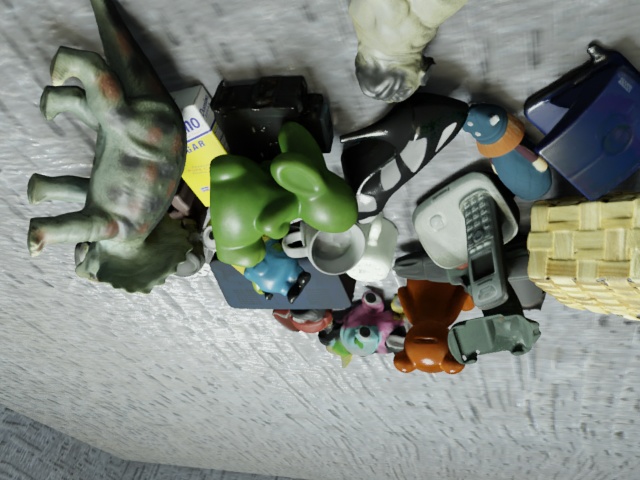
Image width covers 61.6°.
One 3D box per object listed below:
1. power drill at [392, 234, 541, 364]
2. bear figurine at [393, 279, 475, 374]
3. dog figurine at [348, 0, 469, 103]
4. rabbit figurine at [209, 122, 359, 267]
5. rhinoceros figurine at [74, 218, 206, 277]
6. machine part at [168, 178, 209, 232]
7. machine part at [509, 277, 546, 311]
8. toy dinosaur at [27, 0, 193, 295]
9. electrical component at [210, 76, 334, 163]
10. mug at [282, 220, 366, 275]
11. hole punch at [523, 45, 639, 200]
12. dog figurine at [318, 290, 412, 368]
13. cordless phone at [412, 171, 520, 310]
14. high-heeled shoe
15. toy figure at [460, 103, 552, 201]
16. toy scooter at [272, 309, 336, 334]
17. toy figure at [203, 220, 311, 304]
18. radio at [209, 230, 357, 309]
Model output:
[{"bbox_3d":[0.213,0.074,0.758,0.232,0.207,0.085,-13,118,18],"label":"power drill"},{"bbox_3d":[0.187,0.138,0.865,0.120,0.196,0.131,-9,142,22],"label":"bear figurine"},{"bbox_3d":[0.099,-0.212,0.484,0.173,0.121,0.190,0,159,22],"label":"dog figurine"},{"bbox_3d":[-0.038,-0.058,0.634,0.170,0.121,0.158,2,134,-1],"label":"rabbit figurine"},{"bbox_3d":[-0.264,0.020,0.799,0.190,0.112,0.073,3,147,1],"label":"rhinoceros figurine"},{"bbox_3d":[-0.263,-0.058,0.834,0.179,0.056,0.179,8,145,6],"label":"machine part"},{"bbox_3d":[0.326,0.066,0.863,0.084,0.039,0.138,-18,135,24],"label":"machine part"},{"bbox_3d":[-0.223,-0.094,0.622,0.192,0.131,0.404,6,114,-36],"label":"toy dinosaur"},{"bbox_3d":[-0.052,-0.138,0.654,0.134,0.058,0.114,2,147,15],"label":"electrical component"},{"bbox_3d":[-0.002,-0.002,0.778,0.110,0.107,0.080,-17,114,-10],"label":"mug"},{"bbox_3d":[0.292,-0.116,0.562,0.142,0.092,0.116,33,137,-23],"label":"hole punch"},{"bbox_3d":[0.101,0.189,1.051,0.191,0.108,0.219,14,151,-9],"label":"dog figurine"},{"bbox_3d":[0.191,0.016,0.696,0.088,0.184,0.146,23,144,-25],"label":"cordless phone"},{"bbox_3d":[0.101,-0.093,0.670,0.145,0.086,0.248,-12,159,4],"label":"high-heeled shoe"},{"bbox_3d":[0.215,-0.107,0.623,0.064,0.058,0.154,-26,127,33],"label":"toy figure"},{"bbox_3d":[-0.037,0.138,1.019,0.184,0.075,0.135,12,150,40],"label":"toy scooter"},{"bbox_3d":[-0.097,0.024,0.805,0.180,0.082,0.089,35,157,7],"label":"toy figure"},{"bbox_3d":[-0.063,0.051,0.906,0.230,0.073,0.130,-4,133,19],"label":"radio"}]
